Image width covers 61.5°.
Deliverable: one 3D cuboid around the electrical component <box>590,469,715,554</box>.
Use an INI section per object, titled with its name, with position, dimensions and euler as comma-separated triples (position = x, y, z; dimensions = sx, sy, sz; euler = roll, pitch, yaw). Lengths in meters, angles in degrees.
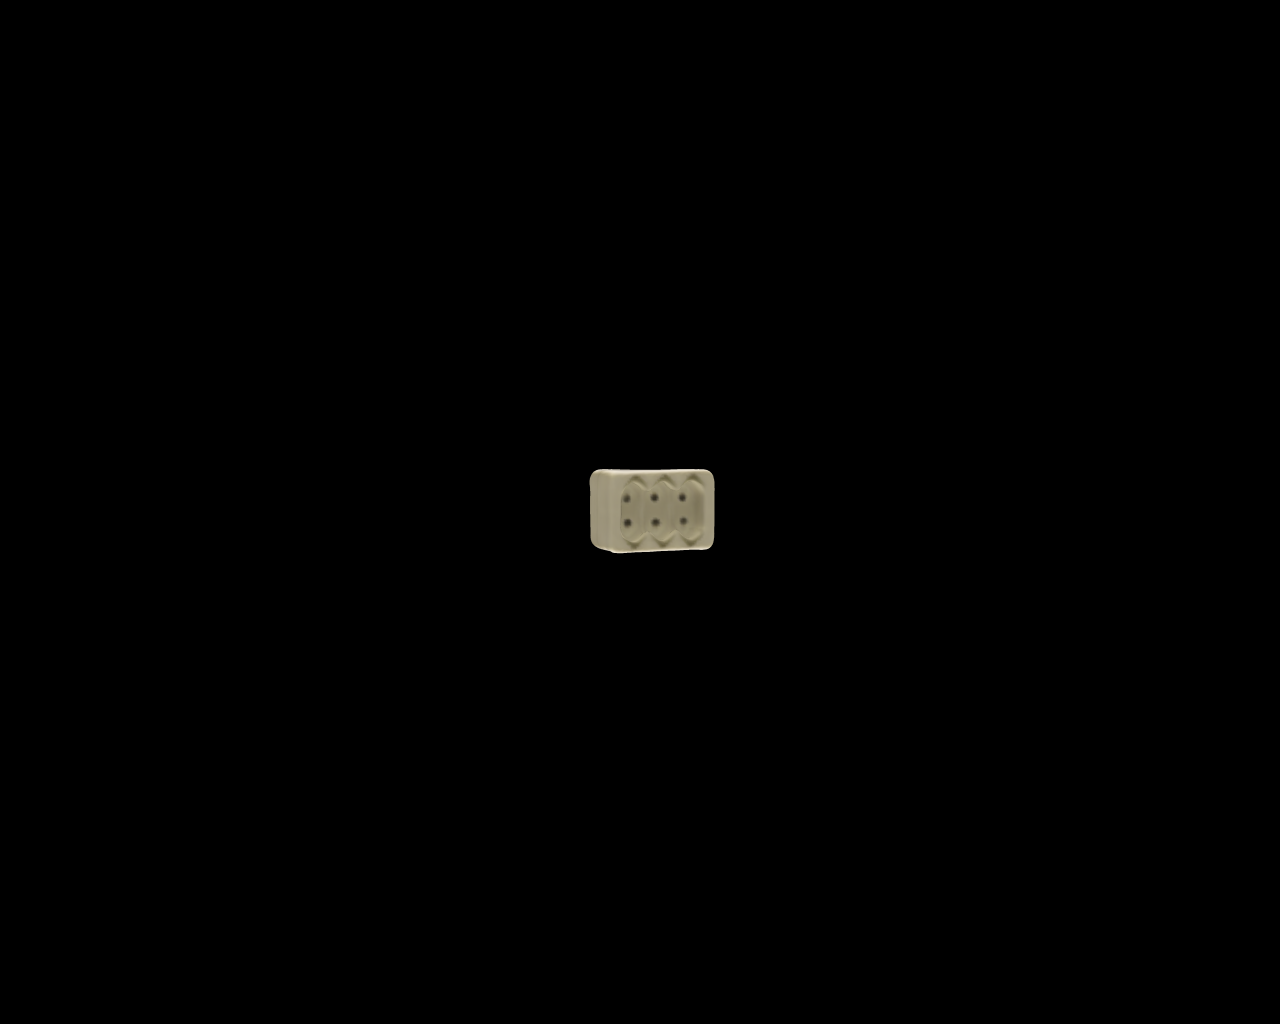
[electrical component]
position = 0.001, -0.003, 0.650
dimensions = 0.066, 0.047, 0.076
euler = -1, 4, -20
